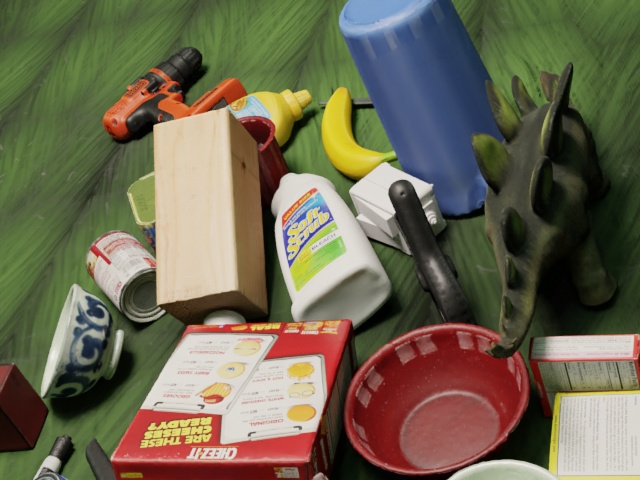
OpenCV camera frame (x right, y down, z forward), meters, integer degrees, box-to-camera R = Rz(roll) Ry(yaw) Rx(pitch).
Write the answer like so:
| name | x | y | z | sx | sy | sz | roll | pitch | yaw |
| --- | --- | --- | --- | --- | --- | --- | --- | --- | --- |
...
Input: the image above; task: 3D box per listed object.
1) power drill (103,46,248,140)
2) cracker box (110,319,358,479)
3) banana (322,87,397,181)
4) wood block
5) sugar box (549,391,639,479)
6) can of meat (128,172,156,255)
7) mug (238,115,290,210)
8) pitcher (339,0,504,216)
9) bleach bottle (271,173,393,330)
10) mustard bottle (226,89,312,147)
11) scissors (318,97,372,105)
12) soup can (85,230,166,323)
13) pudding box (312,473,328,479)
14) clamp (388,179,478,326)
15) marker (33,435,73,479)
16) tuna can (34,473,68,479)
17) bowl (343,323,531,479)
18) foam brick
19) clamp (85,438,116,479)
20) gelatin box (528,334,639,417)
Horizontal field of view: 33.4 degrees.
| name | x | y | z | sx | sy | sz | roll | pitch | yaw |
| --- | --- | --- | --- | --- | --- | --- | --- | --- | --- |
| power drill | -0.184 | -0.194 | 1.460 | 0.188 | 0.057 | 0.184 | 17 | 57 | 44 |
| cracker box | -0.063 | 0.151 | 0.923 | 0.164 | 0.072 | 0.213 | -3 | 26 | 13 |
| banana | 0.037 | -0.119 | 1.267 | 0.069 | 0.037 | 0.198 | -31 | 37 | 0 |
| wood block | -0.116 | -0.021 | 1.126 | 0.090 | 0.090 | 0.206 | -12 | 65 | 16 |
| sugar box | 0.267 | 0.160 | 0.815 | 0.176 | 0.048 | 0.093 | -3 | 43 | 20 |
| can of meat | -0.176 | -0.019 | 1.226 | 0.057 | 0.084 | 0.102 | -26 | 39 | -3 |
| mug | -0.089 | -0.079 | 1.251 | 0.093 | 0.081 | 0.117 | 13 | 50 | 38 |
| pitcher | 0.111 | -0.156 | 1.107 | 0.149 | 0.242 | 0.145 | -4 | 43 | 34 |
| bleach bottle | -0.007 | 0.001 | 1.130 | 0.102 | 0.068 | 0.251 | -38 | 33 | 6 |
| mustard bottle | -0.095 | -0.136 | 1.340 | 0.191 | 0.058 | 0.096 | -30 | 43 | -8 |
| scissors | 0.100 | -0.186 | 1.331 | 0.202 | 0.016 | 0.096 | 15 | 51 | 39 |
| soup can | -0.211 | 0.040 | 1.187 | 0.068 | 0.068 | 0.102 | -35 | 40 | -14 |
| pudding box | 0.026 | 0.240 | 0.793 | 0.039 | 0.113 | 0.090 | -33 | 38 | -7 |
| clamp | 0.107 | 0.027 | 1.007 | 0.039 | 0.171 | 0.120 | -23 | -4 | 8 |
| marker | -0.270 | 0.238 | 1.025 | 0.020 | 0.020 | 0.121 | -1 | 44 | 27 |
| tuna can | -0.248 | 0.254 | 0.959 | 0.086 | 0.033 | 0.086 | -33 | 35 | 27 |
| bowl | 0.103 | 0.147 | 0.906 | 0.162 | 0.055 | 0.162 | -15 | 39 | 12 |
| foam brick | -0.323 | 0.171 | 1.086 | 0.051 | 0.078 | 0.053 | -10 | 38 | 19 |
| clamp | -0.145 | 0.239 | 0.944 | 0.165 | 0.036 | 0.210 | -17 | 35 | 10 |
| gelatin box | 0.221 | 0.111 | 0.872 | 0.089 | 0.073 | 0.030 | -5 | 41 | 23 |
